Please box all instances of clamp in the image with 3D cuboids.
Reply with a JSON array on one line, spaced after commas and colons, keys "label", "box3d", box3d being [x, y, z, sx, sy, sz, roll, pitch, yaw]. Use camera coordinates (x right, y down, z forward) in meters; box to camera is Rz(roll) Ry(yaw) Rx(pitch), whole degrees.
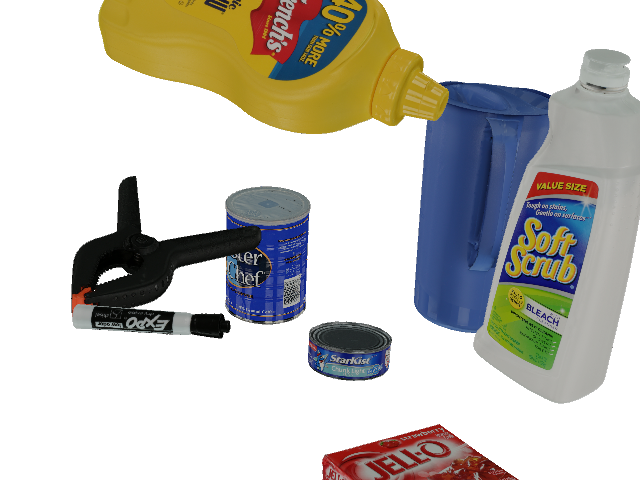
[{"label": "clamp", "box3d": [-0.179, 0.007, 1.033, 0.165, 0.036, 0.209, 26, 38, 23]}]

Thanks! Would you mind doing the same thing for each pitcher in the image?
[{"label": "pitcher", "box3d": [0.160, -0.030, 1.071, 0.148, 0.243, 0.145, -15, 29, -42]}]

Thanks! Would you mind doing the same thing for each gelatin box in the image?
[{"label": "gelatin box", "box3d": [0.056, 0.139, 0.604, 0.089, 0.030, 0.073, -7, 22, -33]}]

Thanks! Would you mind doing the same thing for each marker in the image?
[{"label": "marker", "box3d": [-0.128, 0.061, 0.810, 0.121, 0.020, 0.020, 3, 0, 9]}]

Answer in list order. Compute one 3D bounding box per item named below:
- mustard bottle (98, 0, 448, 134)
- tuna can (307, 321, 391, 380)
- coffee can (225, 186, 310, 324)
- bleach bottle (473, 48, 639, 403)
[{"label": "mustard bottle", "box3d": [-0.019, -0.109, 0.590, 0.192, 0.096, 0.058, 25, -30, 15]}, {"label": "tuna can", "box3d": [0.030, 0.114, 1.101, 0.086, 0.034, 0.086, 4, 15, -1]}, {"label": "coffee can", "box3d": [-0.066, 0.017, 1.312, 0.103, 0.140, 0.103, 2, 26, -1]}, {"label": "bleach bottle", "box3d": [0.172, -0.013, 0.747, 0.067, 0.251, 0.103, -19, 37, -33]}]
